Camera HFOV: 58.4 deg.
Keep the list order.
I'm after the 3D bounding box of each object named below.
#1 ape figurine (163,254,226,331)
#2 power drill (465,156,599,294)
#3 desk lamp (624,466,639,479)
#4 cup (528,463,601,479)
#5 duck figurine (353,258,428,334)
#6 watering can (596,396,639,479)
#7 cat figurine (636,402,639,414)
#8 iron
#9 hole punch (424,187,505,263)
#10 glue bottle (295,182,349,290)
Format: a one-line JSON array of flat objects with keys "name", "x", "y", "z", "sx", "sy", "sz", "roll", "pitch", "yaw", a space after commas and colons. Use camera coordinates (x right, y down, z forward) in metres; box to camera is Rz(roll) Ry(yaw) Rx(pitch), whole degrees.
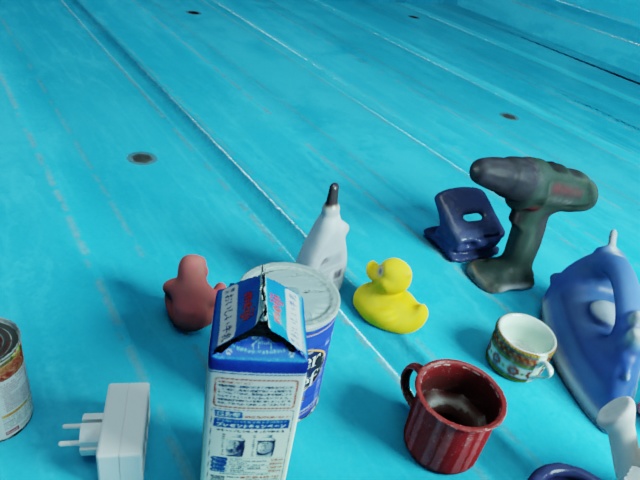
[{"name": "ape figurine", "x": -0.152, "y": 0.057, "z": 0.690, "sx": 0.077, "sy": 0.092, "sz": 0.076, "roll": 15, "pitch": 33, "yaw": 6}, {"name": "power drill", "x": 0.290, "y": -0.027, "z": 0.836, "sx": 0.230, "sy": 0.208, "sz": 0.075, "roll": -6, "pitch": 37, "yaw": -24}, {"name": "desk lamp", "x": 0.250, "y": 0.277, "z": 0.362, "sx": 0.202, "sy": 0.213, "sz": 0.118, "roll": 31, "pitch": 38, "yaw": 28}, {"name": "cup", "x": 0.219, "y": 0.258, "z": 0.490, "sx": 0.118, "sy": 0.095, "sz": 0.091, "roll": 8, "pitch": 33, "yaw": -3}, {"name": "duck figurine", "x": 0.098, "y": 0.066, "z": 0.753, "sx": 0.104, "sy": 0.086, "sz": 0.078, "roll": 29, "pitch": 37, "yaw": 26}, {"name": "watering can", "x": 0.339, "y": 0.206, "z": 0.511, "sx": 0.172, "sy": 0.194, "sz": 0.101, "roll": 13, "pitch": 33, "yaw": 4}, {"name": "cat figurine", "x": 0.452, "y": 0.176, "z": 0.660, "sx": 0.128, "sy": 0.118, "sz": 0.067, "roll": 1, "pitch": 34, "yaw": -15}, {"name": "iron", "x": 0.369, "y": 0.101, "z": 0.727, "sx": 0.118, "sy": 0.141, "sz": 0.258, "roll": 13, "pitch": 33, "yaw": 4}, {"name": "hole punch", "x": 0.241, "y": -0.027, "z": 0.930, "sx": 0.109, "sy": 0.091, "sz": 0.100, "roll": -8, "pitch": 38, "yaw": -27}, {"name": "glue bottle", "x": 0.007, "y": 0.003, "z": 0.743, "sx": 0.078, "sy": 0.173, "sz": 0.037, "roll": -20, "pitch": 44, "yaw": -38}]
